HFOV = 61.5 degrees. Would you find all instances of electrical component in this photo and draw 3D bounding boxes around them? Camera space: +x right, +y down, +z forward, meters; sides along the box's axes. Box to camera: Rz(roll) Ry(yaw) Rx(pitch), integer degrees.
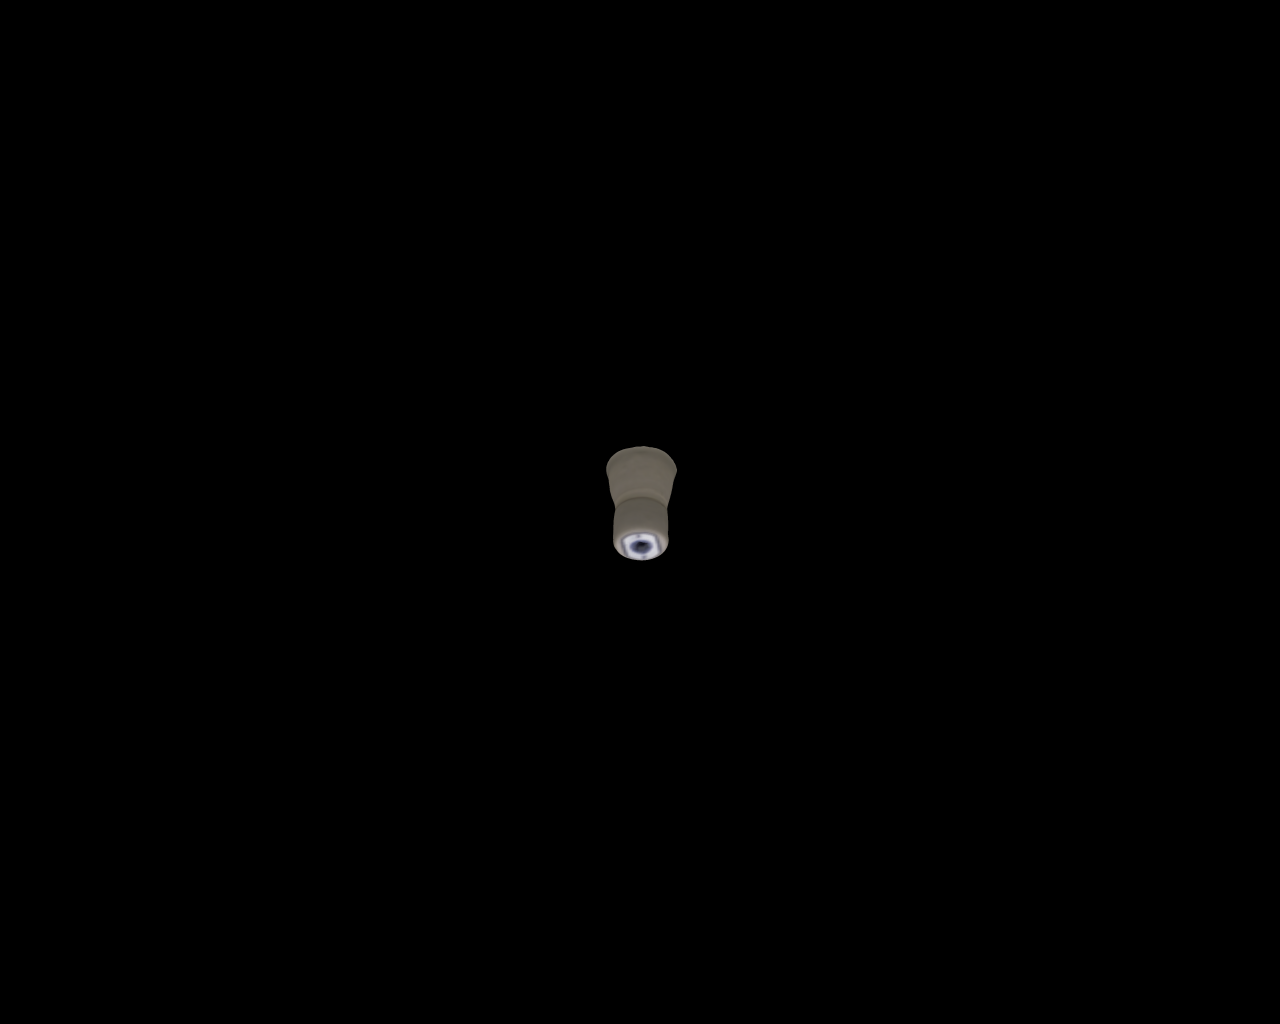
[{"bbox_3d":[0.001,-0.003,0.650,0.044,0.065,0.044,0,-39,0],"label":"electrical component"}]
